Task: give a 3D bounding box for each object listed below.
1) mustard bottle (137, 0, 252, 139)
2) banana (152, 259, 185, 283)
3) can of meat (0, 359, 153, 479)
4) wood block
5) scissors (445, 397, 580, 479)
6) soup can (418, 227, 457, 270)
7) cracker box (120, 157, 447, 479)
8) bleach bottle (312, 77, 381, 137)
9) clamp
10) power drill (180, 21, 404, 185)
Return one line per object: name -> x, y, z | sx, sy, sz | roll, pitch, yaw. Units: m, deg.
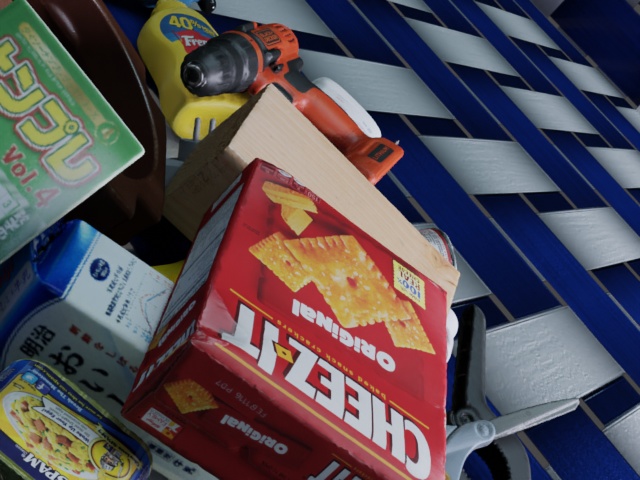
mustard bottle -> -0.122, -0.166, 1.007 | 0.096, 0.058, 0.192 | 11, 39, -39
banana -> -0.105, 0.026, 0.765 | 0.070, 0.037, 0.197 | 21, 19, 14
can of meat -> -0.143, 0.117, 0.540 | 0.102, 0.057, 0.083 | 41, 24, -4
wood block -> -0.005, 0.001, 0.776 | 0.206, 0.090, 0.090 | 44, 38, -16
scissors -> 0.118, 0.163, 0.796 | 0.201, 0.016, 0.096 | 2, 56, -17
soup can -> 0.056, 0.027, 0.906 | 0.102, 0.069, 0.068 | -5, 46, -21
cracker box -> -0.006, 0.060, 0.621 | 0.164, 0.072, 0.213 | 36, 27, -13
bleach bottle -> -0.019, -0.081, 1.020 | 0.102, 0.068, 0.250 | 43, 28, 0
clamp -> 0.113, 0.143, 0.846 | 0.164, 0.036, 0.210 | -18, 64, -35
power drill -> -0.022, -0.111, 0.930 | 0.187, 0.057, 0.184 | 47, 29, 1
